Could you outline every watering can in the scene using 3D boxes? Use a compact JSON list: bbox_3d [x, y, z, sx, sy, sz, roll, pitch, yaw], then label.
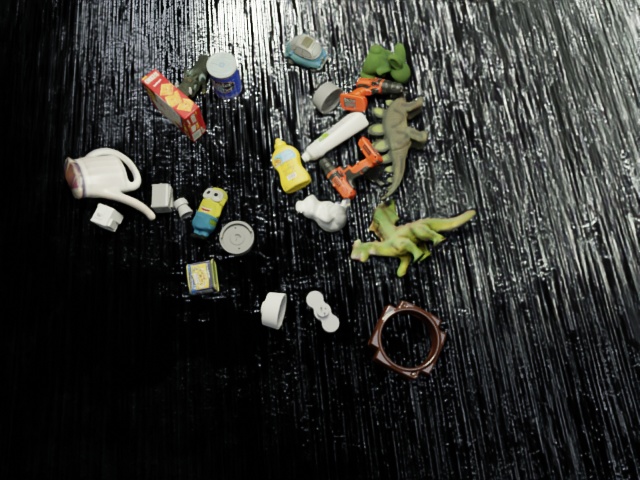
[{"bbox_3d":[-0.675,-0.177,1.641,0.226,0.353,0.101,-13,-37,-36],"label":"watering can"}]

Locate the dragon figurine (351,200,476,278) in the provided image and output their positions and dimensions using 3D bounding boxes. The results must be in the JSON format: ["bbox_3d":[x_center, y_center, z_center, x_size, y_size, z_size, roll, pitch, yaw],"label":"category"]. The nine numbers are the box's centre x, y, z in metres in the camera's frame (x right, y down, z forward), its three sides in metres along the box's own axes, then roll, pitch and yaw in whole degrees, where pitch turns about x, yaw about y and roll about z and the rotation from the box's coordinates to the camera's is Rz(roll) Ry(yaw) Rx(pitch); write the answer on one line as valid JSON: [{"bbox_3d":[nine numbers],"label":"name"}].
[{"bbox_3d":[0.275,-0.040,1.661,0.413,0.246,0.120,-37,-21,-13],"label":"dragon figurine"}]

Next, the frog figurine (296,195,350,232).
[{"bbox_3d":[0.005,-0.083,1.643,0.160,0.122,0.138,-4,12,-22],"label":"frog figurine"}]
